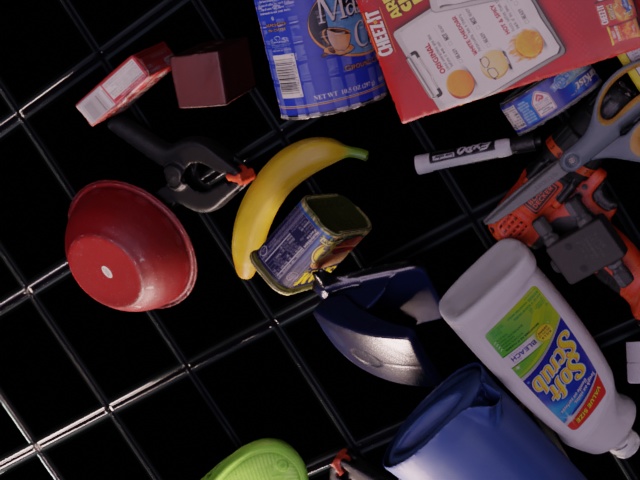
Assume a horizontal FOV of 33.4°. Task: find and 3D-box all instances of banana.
[{"bbox_3d":[-0.040,-0.041,1.072,0.069,0.037,0.198,46,116,1],"label":"banana"}]

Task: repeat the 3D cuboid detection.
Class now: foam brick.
[{"bbox_3d":[-0.102,-0.162,1.028,0.053,0.078,0.051,-2,110,20],"label":"foam brick"}]

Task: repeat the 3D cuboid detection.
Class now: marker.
[{"bbox_3d":[0.148,-0.082,1.003,0.121,0.020,0.020,-10,105,22],"label":"marker"}]

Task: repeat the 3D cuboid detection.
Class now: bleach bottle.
[{"bbox_3d":[0.225,0.116,1.001,0.102,0.068,0.250,-44,112,4],"label":"bleach bottle"}]

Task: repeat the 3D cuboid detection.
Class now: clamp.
[{"bbox_3d":[0.082,0.319,1.161,0.165,0.036,0.210,-21,100,24],"label":"clamp"},{"bbox_3d":[-0.147,-0.077,1.089,0.172,0.039,0.120,-6,111,30],"label":"clamp"}]

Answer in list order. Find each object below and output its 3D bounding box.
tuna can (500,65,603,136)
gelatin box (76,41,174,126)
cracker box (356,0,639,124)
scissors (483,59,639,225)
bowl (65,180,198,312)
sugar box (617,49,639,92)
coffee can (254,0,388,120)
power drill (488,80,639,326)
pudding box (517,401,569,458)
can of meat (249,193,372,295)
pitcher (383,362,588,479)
[{"bbox_3d":[0.200,-0.129,0.932,0.086,0.086,0.034,-33,95,26],"label":"tuna can"},{"bbox_3d":[-0.190,-0.155,1.063,0.089,0.073,0.030,-35,96,25],"label":"gelatin box"},{"bbox_3d":[0.143,-0.207,0.865,0.214,0.072,0.164,-15,104,25],"label":"cracker box"},{"bbox_3d":[0.238,-0.063,0.921,0.096,0.016,0.202,37,112,5],"label":"scissors"},{"bbox_3d":[-0.212,0.019,1.122,0.162,0.055,0.162,14,127,19],"label":"bowl"},{"bbox_3d":[0.317,-0.147,0.908,0.093,0.048,0.176,-30,101,26],"label":"sugar box"},{"bbox_3d":[-0.002,-0.190,0.969,0.103,0.102,0.140,-7,106,21],"label":"coffee can"},{"bbox_3d":[0.272,-0.026,0.962,0.187,0.057,0.185,39,120,5],"label":"power drill"},{"bbox_3d":[0.202,0.226,1.085,0.090,0.039,0.113,-29,98,24],"label":"pudding box"},{"bbox_3d":[-0.007,0.001,1.041,0.057,0.101,0.084,49,115,16],"label":"can of meat"},{"bbox_3d":[0.182,0.246,1.016,0.243,0.149,0.145,44,94,-3],"label":"pitcher"}]
